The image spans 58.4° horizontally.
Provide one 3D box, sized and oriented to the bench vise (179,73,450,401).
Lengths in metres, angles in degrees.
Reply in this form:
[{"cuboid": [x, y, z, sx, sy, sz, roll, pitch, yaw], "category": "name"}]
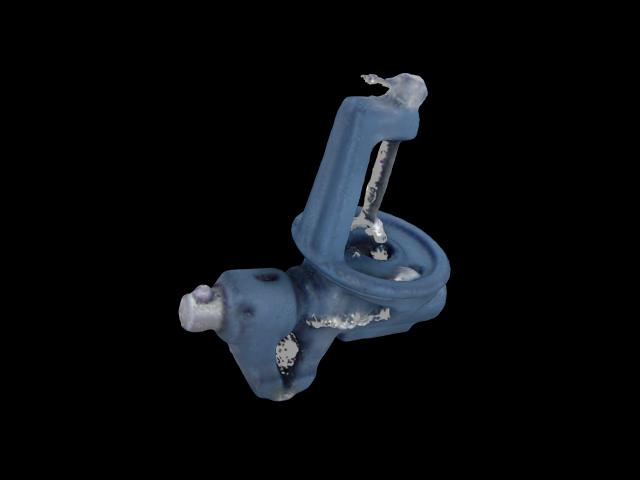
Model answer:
[{"cuboid": [0.012, 0.007, 0.393, 0.121, 0.220, 0.208, 30, 46, 34], "category": "bench vise"}]
